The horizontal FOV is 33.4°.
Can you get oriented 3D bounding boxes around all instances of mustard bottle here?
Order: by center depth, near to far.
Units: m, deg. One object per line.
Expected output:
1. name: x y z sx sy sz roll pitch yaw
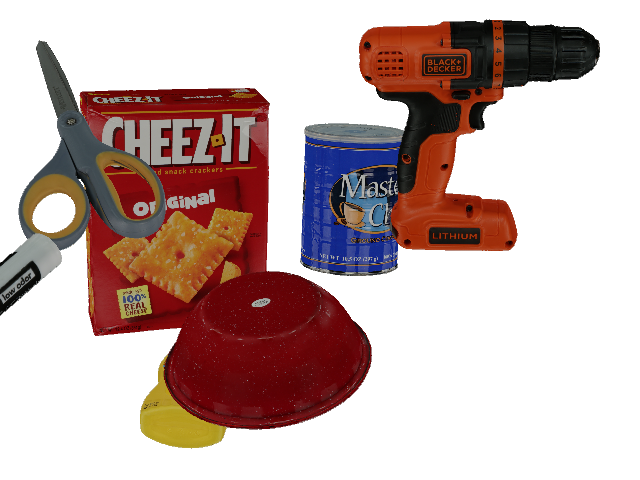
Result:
1. mustard bottle: -0.148 0.169 1.268 0.096 0.058 0.191 4 25 3

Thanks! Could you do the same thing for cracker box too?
1. cracker box: -0.132 -0.027 0.975 0.164 0.214 0.072 -4 20 -17

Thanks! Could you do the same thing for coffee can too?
1. coffee can: 0.032 -0.044 1.092 0.103 0.140 0.103 2 13 -1

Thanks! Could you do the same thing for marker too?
1. marker: -0.162 0.038 0.475 0.020 0.020 0.121 0 35 39

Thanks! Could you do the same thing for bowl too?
1. bowl: -0.042 0.070 0.812 0.162 0.055 0.162 -4 31 2

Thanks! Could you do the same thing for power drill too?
1. power drill: 0.125 -0.085 0.858 0.184 0.188 0.057 1 26 7

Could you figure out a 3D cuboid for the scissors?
1. scissors: -0.173 -0.060 0.684 0.096 0.016 0.202 -30 54 -23
